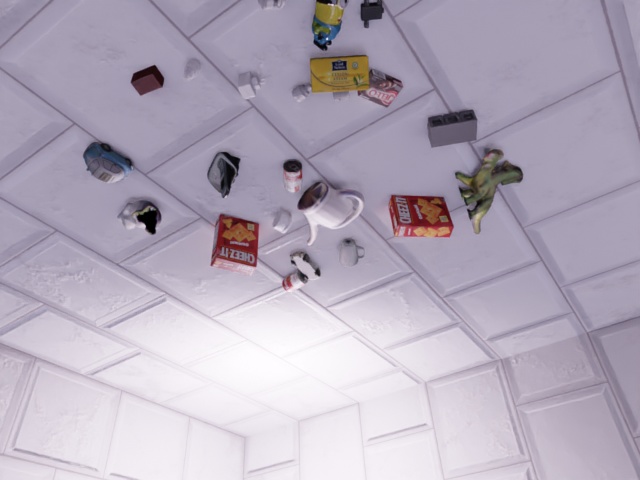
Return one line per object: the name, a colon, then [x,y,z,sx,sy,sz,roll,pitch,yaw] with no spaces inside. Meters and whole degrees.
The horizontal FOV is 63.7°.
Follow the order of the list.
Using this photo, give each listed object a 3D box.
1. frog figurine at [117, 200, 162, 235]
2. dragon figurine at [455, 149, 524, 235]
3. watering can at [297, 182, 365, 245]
frog figurine: [-0.677,-0.091,1.934,0.160,0.124,0.136,10,166,45]
dragon figurine: [0.641,-0.186,1.907,0.242,0.125,0.402,-24,138,11]
watering can: [0.006,-0.098,1.951,0.222,0.106,0.343,30,130,-32]
